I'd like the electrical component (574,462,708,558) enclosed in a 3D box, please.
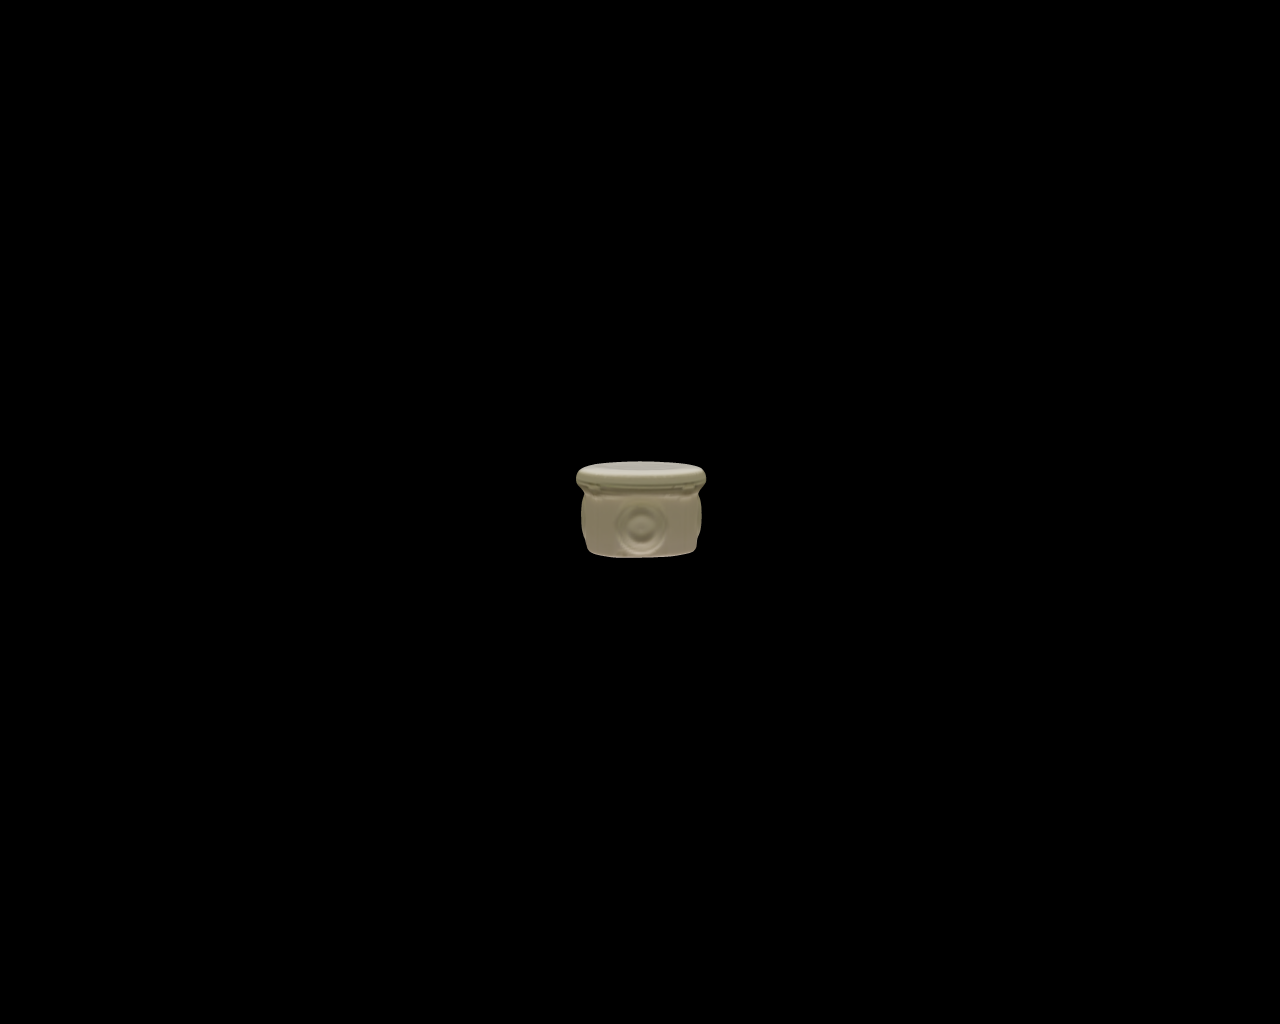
[{"bbox_3d":[0.001,-0.003,0.650,0.080,0.051,0.080,0,8,0],"label":"electrical component"}]
